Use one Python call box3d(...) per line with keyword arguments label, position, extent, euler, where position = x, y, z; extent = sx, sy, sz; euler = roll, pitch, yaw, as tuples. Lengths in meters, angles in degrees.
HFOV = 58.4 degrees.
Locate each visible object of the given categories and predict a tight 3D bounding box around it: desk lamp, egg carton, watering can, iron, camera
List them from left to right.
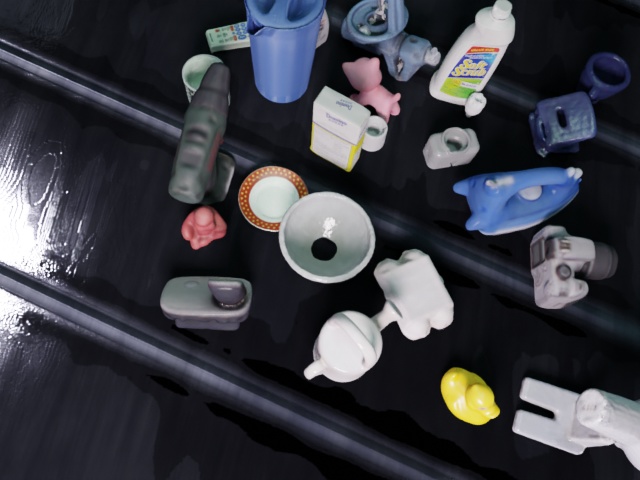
box3d(label="watering can", position=(0.051, 0.157, 0.900), extent=(0.101, 0.194, 0.173), euler=(32, 71, 6))
box3d(label="egg carton", position=(0.165, 0.093, 0.999), extent=(0.107, 0.069, 0.150), euler=(-23, 75, -13))
box3d(label="iron", position=(0.387, -0.097, 1.048), extent=(0.258, 0.141, 0.118), euler=(-12, 72, -9))
box3d(label="camera", position=(0.462, 0.047, 1.028), extent=(0.137, 0.101, 0.143), euler=(5, 71, -4))
box3d(label="desk lamp", position=(0.440, 0.285, 0.883), extent=(0.203, 0.213, 0.118), euler=(18, 70, 1))

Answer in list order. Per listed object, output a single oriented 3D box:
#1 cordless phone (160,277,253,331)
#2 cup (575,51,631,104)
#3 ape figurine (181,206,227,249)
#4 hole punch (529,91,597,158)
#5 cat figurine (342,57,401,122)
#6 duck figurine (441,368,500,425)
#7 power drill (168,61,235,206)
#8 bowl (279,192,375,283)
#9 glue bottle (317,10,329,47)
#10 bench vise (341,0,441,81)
box3d(label="cordless phone", position=(-0.182, 0.082, 0.907), extent=(0.147, 0.185, 0.094), euler=(-1, 71, -6))
box3d(label="cup", position=(0.558, -0.310, 1.164), extent=(0.091, 0.095, 0.118), euler=(35, 71, 7))
box3d(label="ape figurine", position=(-0.201, -0.030, 0.994), extent=(0.078, 0.092, 0.076), euler=(11, 70, -2))
box3d(label="hole punch", position=(0.477, -0.229, 1.130), extent=(0.101, 0.091, 0.108), euler=(-3, 71, -6))
box3d(label="cat figurine", position=(0.102, -0.298, 1.103), extent=(0.127, 0.118, 0.067), euler=(40, 72, 8))
box3d(label="duck figurine", position=(0.252, 0.255, 0.943), extent=(0.077, 0.086, 0.104), euler=(-38, 78, -16))
box3d(label="power drill", position=(-0.193, -0.155, 0.976), extent=(0.075, 0.208, 0.230), euler=(12, 70, -1))
box3d(label="bowl", position=(0.009, 0.004, 1.012), extent=(0.167, 0.075, 0.167), euler=(2, 71, -5))
box3d(label="glue bottle", position=(-0.014, -0.437, 1.110), extent=(0.078, 0.173, 0.037), euler=(-40, 79, -16))
box3d(label="bench vise", position=(0.148, -0.425, 1.097), extent=(0.207, 0.220, 0.121), euler=(18, 70, 1))
